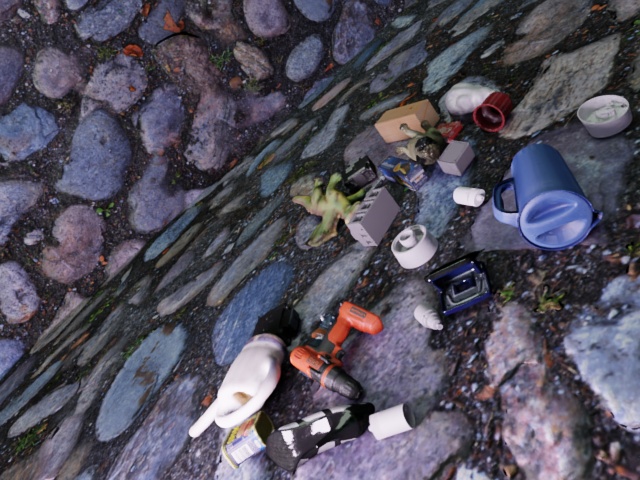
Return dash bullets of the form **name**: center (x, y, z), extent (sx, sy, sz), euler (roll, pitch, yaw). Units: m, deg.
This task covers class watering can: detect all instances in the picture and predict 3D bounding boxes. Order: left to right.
- **watering can**: center (-0.192, 0.350, 1.233), extent (0.342, 0.103, 0.229), euler (-36, 18, 41)

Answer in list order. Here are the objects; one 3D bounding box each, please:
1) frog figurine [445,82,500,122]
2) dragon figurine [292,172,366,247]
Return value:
- **frog figurine**: center (0.474, -0.445, 1.611), extent (0.139, 0.122, 0.158), euler (-31, 6, -28)
- **dragon figurine**: center (0.005, -0.085, 1.696), extent (0.407, 0.120, 0.248), euler (-13, 44, 47)
